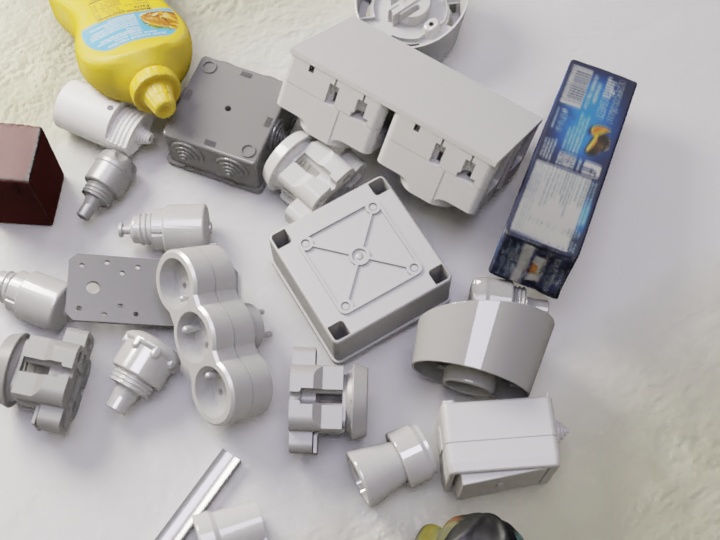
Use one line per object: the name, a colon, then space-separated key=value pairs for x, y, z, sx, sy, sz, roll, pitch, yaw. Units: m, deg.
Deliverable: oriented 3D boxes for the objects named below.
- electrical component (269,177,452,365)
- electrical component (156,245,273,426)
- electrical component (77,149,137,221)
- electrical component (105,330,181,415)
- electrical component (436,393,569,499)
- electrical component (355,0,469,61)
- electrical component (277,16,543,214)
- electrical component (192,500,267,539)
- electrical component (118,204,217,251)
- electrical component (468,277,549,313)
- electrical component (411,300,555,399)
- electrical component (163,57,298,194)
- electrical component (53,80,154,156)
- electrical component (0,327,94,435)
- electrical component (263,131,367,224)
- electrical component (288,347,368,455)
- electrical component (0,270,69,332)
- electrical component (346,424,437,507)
electrical component: x=0.000 y=0.000 z=0.847 sx=0.109 sy=0.056 sz=0.108 roll=-29 pitch=69 yaw=-11
electrical component: x=-0.099 y=0.046 z=0.825 sx=0.074 sy=0.052 sz=0.138 roll=-9 pitch=74 yaw=-44
electrical component: x=-0.213 y=-0.068 z=0.889 sx=0.035 sy=0.035 sz=0.061 roll=26 pitch=71 yaw=11
electrical component: x=-0.170 y=0.080 z=0.819 sx=0.048 sy=0.048 sz=0.062 roll=28 pitch=76 yaw=11
electrical component: x=0.107 y=0.130 z=0.788 sx=0.096 sy=0.061 sz=0.061 roll=-4 pitch=66 yaw=-2
electrical component: x=0.045 y=-0.229 z=0.943 sx=0.099 sy=0.064 sz=0.099 roll=0 pitch=66 yaw=0
electrical component: x=0.039 y=-0.125 z=0.874 sx=0.186 sy=0.060 sz=0.105 roll=31 pitch=37 yaw=13
electrical component: x=-0.093 y=0.189 z=0.774 sx=0.046 sy=0.040 sz=0.040 roll=-16 pitch=67 yaw=-13
electrical component: x=-0.156 y=-0.033 z=0.870 sx=0.078 sy=0.040 sz=0.040 roll=-1 pitch=66 yaw=-1
electrical component: x=0.116 y=0.029 z=0.842 sx=0.062 sy=0.043 sz=0.043 roll=6 pitch=66 yaw=1
electrical component: x=0.089 y=0.058 z=0.800 sx=0.099 sy=0.099 sz=0.064 roll=15 pitch=73 yaw=6
electrical component: x=-0.109 y=-0.124 z=0.906 sx=0.100 sy=0.048 sz=0.099 roll=19 pitch=68 yaw=8
electrical component: x=-0.212 y=-0.126 z=0.909 sx=0.081 sy=0.043 sz=0.043 roll=23 pitch=68 yaw=9
electrical component: x=-0.241 y=0.079 z=0.812 sx=0.057 sy=0.058 sz=0.078 roll=12 pitch=67 yaw=2
electrical component: x=-0.042 y=-0.077 z=0.881 sx=0.057 sy=0.058 sz=0.078 roll=42 pitch=74 yaw=14
electrical component: x=-0.023 y=0.098 z=0.804 sx=0.057 sy=0.058 sz=0.078 roll=1 pitch=76 yaw=1
electrical component: x=-0.261 y=0.020 z=0.847 sx=0.078 sy=0.040 sz=0.040 roll=20 pitch=68 yaw=8
electrical component: x=0.023 y=0.143 z=0.791 sx=0.055 sy=0.045 sz=0.045 roll=-23 pitch=68 yaw=-11
